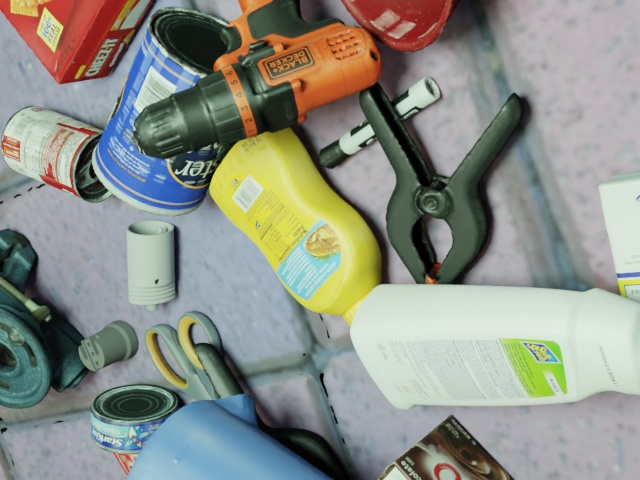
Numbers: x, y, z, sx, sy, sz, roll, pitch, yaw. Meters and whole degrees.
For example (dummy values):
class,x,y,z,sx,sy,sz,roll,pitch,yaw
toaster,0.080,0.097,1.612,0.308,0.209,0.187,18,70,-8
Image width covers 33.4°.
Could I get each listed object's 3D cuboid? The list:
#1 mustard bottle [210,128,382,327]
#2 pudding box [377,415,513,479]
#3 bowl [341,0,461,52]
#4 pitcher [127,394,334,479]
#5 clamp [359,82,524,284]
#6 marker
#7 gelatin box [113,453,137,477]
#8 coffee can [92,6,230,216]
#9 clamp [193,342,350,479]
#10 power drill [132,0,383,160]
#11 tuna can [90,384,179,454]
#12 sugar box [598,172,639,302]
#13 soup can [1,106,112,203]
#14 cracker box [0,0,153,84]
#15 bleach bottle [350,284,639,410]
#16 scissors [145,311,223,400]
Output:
class,x,y,z,sx,sy,sz,roll,pitch,yaw
mustard bottle,-0.005,0.001,0.864,0.192,0.058,0.096,51,132,11
pudding box,0.110,0.203,0.829,0.113,0.089,0.039,44,126,16
bowl,0.058,-0.214,0.726,0.162,0.055,0.162,47,152,34
pitcher,-0.033,0.241,0.822,0.243,0.144,0.149,25,117,31
clamp,0.078,-0.041,0.795,0.120,0.039,0.171,20,118,23
marker,0.042,-0.088,0.825,0.121,0.020,0.020,-31,86,38
gelatin box,-0.156,0.232,1.047,0.073,0.030,0.089,13,139,30
coffee can,-0.117,-0.105,0.881,0.103,0.102,0.140,42,125,17
clamp,-0.054,0.192,0.953,0.210,0.036,0.164,15,89,12
power drill,-0.069,-0.157,0.780,0.057,0.184,0.188,86,162,-65
tuna can,-0.178,0.171,1.028,0.086,0.085,0.034,13,111,32
sugar box,0.249,0.038,0.703,0.094,0.048,0.176,-6,99,38
soup can,-0.240,-0.082,0.999,0.102,0.068,0.068,21,117,29
cracker box,-0.233,-0.269,0.929,0.214,0.071,0.164,50,127,12
bleach bottle,0.143,0.078,0.744,0.251,0.068,0.102,-2,132,43
scissors,-0.091,0.149,1.002,0.202,0.016,0.096,47,126,13
